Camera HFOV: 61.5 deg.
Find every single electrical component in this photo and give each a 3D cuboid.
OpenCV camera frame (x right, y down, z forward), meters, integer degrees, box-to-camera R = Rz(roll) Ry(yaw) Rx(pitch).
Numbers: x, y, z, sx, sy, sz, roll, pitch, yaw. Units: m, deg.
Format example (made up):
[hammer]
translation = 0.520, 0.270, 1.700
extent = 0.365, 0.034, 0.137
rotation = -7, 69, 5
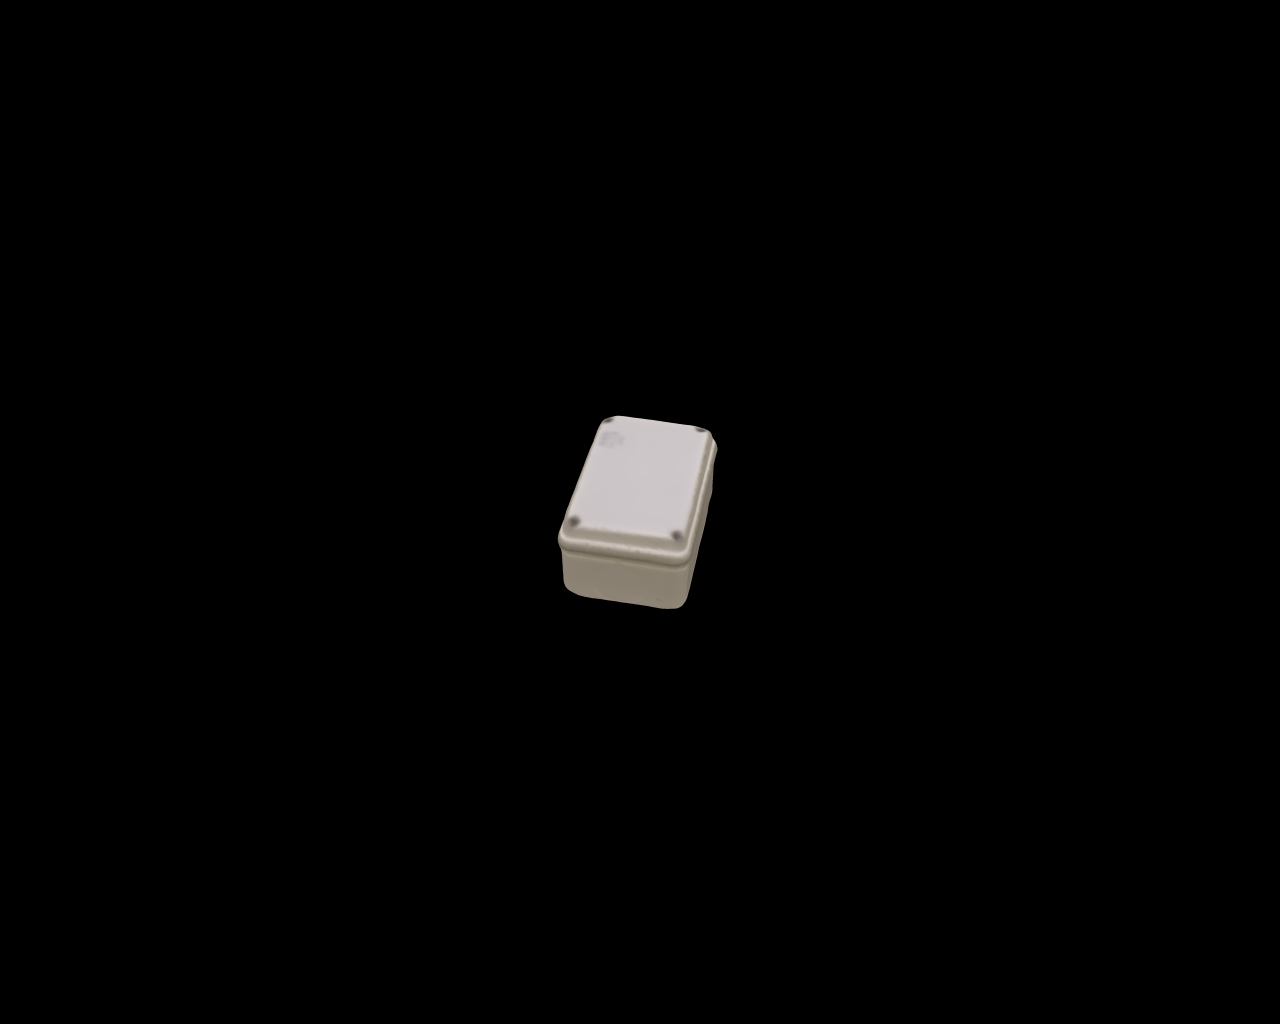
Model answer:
[electrical component]
translation = 0.001, -0.003, 0.650
extent = 0.078, 0.057, 0.113
rotation = 8, 44, 9
